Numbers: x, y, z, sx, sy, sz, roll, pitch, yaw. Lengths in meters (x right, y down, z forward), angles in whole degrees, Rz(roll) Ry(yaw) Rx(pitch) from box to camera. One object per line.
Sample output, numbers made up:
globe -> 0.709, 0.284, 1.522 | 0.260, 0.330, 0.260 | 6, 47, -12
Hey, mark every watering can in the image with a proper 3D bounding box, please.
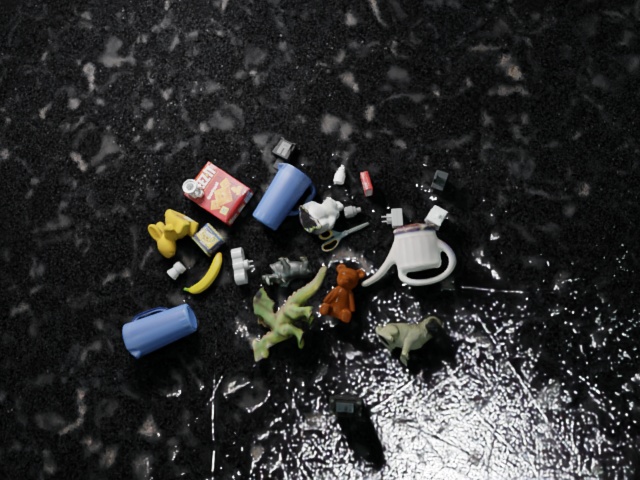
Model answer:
watering can -> 0.310, 0.057, 1.863 | 0.347, 0.227, 0.103 | -8, -13, 13

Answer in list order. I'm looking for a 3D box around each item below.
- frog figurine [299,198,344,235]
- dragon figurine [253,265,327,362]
frog figurine -> 0.006, -0.098, 1.943 | 0.139, 0.120, 0.162 | 34, 44, 28
dragon figurine -> -0.136, 0.250, 1.843 | 0.244, 0.410, 0.122 | 19, 2, 16
